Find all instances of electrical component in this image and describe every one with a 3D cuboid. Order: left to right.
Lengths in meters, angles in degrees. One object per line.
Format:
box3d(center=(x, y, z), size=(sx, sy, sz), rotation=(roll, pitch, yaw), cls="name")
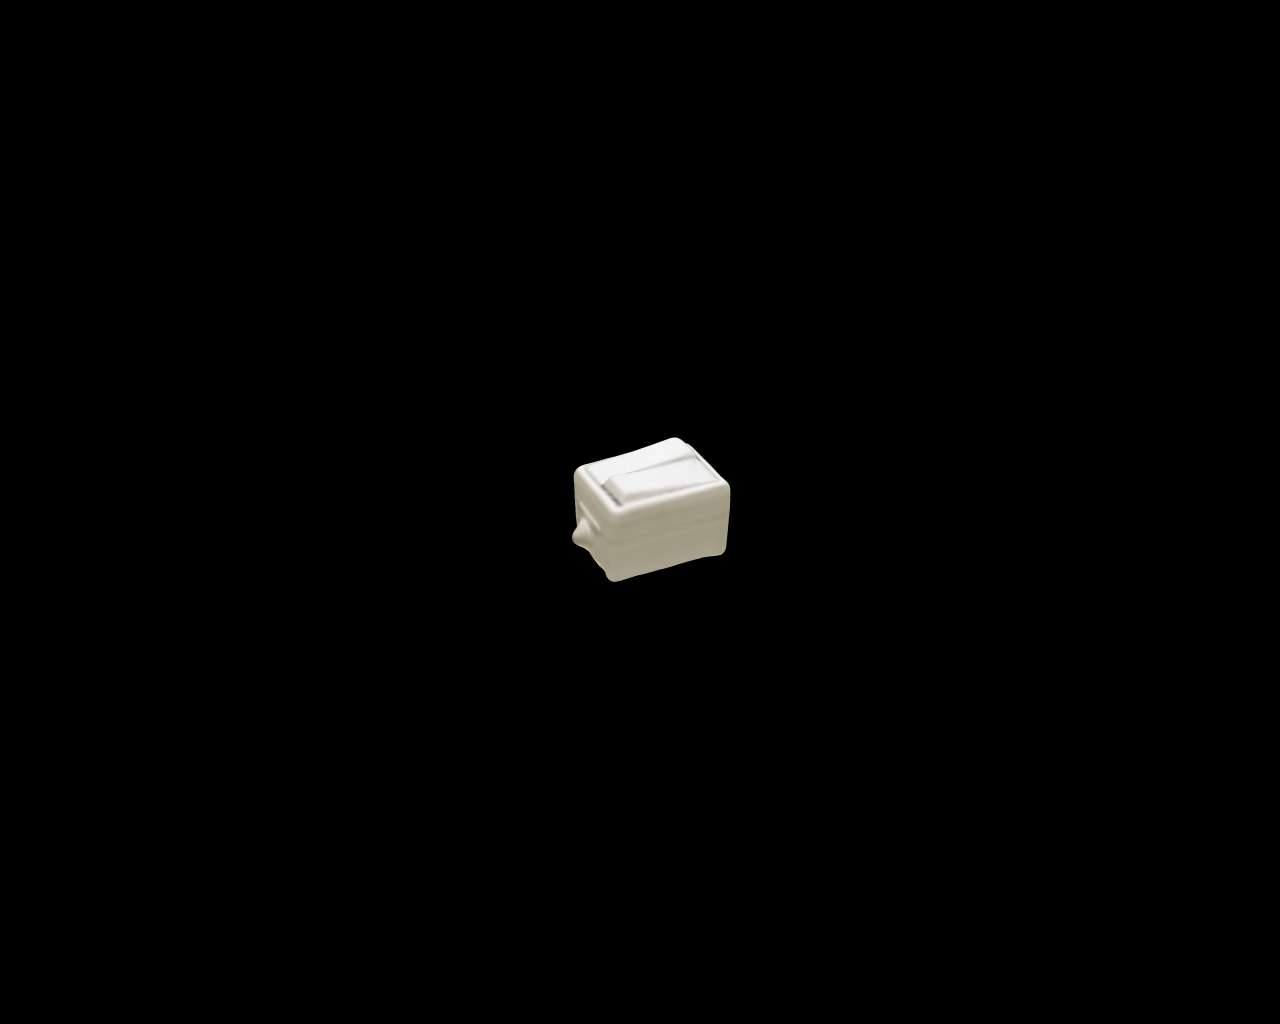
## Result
box3d(center=(0.001, -0.003, 0.650), size=(0.096, 0.061, 0.062), rotation=(-14, 36, -20), cls="electrical component")
